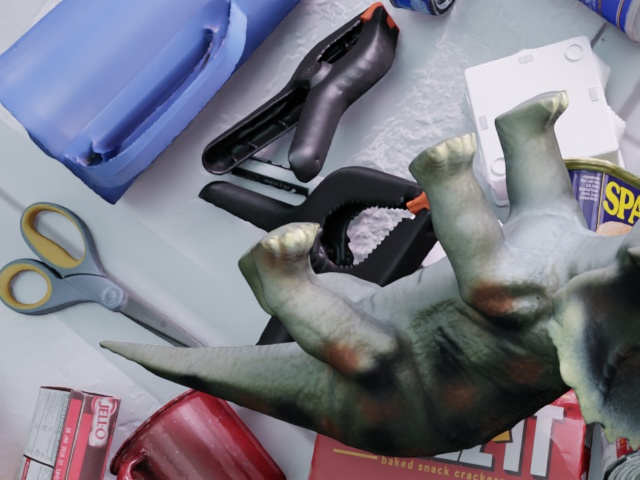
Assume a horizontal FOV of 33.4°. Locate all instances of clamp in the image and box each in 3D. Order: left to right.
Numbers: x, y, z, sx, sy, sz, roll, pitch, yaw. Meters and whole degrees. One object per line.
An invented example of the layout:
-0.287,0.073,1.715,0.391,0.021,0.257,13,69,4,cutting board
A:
-0.009,-0.101,0.748,0.120,0.039,0.171,5,47,42,clamp
-0.005,0.001,0.704,0.210,0.036,0.164,-32,65,36,clamp

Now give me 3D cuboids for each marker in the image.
-0.021,-0.043,0.766,0.121,0.020,0.020,18,82,21,marker

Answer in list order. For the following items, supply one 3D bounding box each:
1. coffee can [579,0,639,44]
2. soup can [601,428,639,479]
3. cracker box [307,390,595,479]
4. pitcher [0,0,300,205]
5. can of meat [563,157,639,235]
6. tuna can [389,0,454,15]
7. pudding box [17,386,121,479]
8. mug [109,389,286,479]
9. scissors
0.185,-0.211,0.701,0.140,0.102,0.103,43,91,23,coffee can
0.194,0.102,0.607,0.069,0.068,0.102,-4,39,16,soup can
0.071,0.187,0.648,0.164,0.072,0.213,7,77,18,cracker box
-0.110,-0.147,0.763,0.243,0.145,0.149,-45,84,-1,pitcher
0.167,0.004,0.651,0.058,0.101,0.084,-1,76,47,can of meat
0.077,-0.201,0.741,0.034,0.086,0.086,17,81,19,tuna can
-0.172,0.145,0.719,0.039,0.114,0.090,17,78,-24,pudding box
-0.081,0.153,0.685,0.081,0.117,0.093,48,113,17,mug
-0.169,0.052,0.790,0.096,0.016,0.202,-46,67,3,scissors
